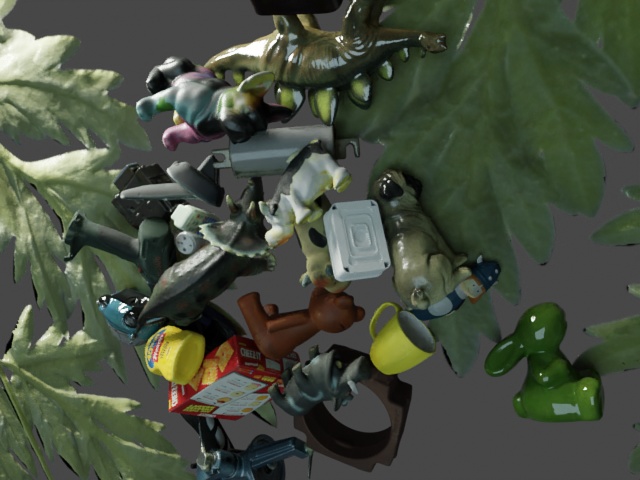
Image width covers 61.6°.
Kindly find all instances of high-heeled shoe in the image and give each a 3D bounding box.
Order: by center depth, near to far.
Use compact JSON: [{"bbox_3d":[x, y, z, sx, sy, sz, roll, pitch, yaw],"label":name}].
[{"bbox_3d":[-0.234,0.389,1.179,0.086,0.145,0.248,-11,74,30],"label":"high-heeled shoe"}]

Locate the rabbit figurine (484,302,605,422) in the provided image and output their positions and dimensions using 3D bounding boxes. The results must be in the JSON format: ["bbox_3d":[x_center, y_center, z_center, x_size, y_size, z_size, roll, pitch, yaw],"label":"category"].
[{"bbox_3d":[0.345,0.182,0.831,0.159,0.121,0.170,-14,83,34],"label":"rabbit figurine"}]

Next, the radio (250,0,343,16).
[{"bbox_3d":[-0.013,-0.415,0.723,0.131,0.073,0.229,9,72,19],"label":"radio"}]

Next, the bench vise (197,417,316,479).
[{"bbox_3d":[-0.122,0.435,1.071,0.241,0.129,0.223,-26,128,21],"label":"bench vise"}]

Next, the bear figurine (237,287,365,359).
[{"bbox_3d":[-0.030,0.127,0.963,0.196,0.120,0.132,-32,59,9],"label":"bear figurine"}]

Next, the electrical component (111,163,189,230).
[{"bbox_3d":[-0.342,-0.083,1.056,0.115,0.058,0.134,-41,89,27],"label":"electrical component"}]

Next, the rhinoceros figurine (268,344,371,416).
[{"bbox_3d":[0.000,0.243,0.909,0.190,0.073,0.112,-36,89,29],"label":"rhinoceros figurine"}]

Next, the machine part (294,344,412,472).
[{"bbox_3d":[0.060,0.306,0.994,0.201,0.087,0.201,15,111,18],"label":"machine part"}]

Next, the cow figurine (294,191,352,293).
[{"bbox_3d":[-0.002,-0.003,0.894,0.085,0.127,0.194,-22,95,32],"label":"cow figurine"}]

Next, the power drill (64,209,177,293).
[{"bbox_3d":[-0.381,0.031,1.040,0.207,0.086,0.232,21,139,-7],"label":"power drill"}]

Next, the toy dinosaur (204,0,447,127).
[{"bbox_3d":[-0.029,-0.281,0.828,0.472,0.105,0.198,12,116,31],"label":"toy dinosaur"}]

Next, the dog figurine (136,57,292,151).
[{"bbox_3d":[-0.156,-0.221,0.839,0.219,0.191,0.108,-7,141,16],"label":"dog figurine"}]

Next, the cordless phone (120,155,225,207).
[{"bbox_3d":[-0.264,-0.092,0.942,0.184,0.146,0.088,-7,94,-6],"label":"cordless phone"}]

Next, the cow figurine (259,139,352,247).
[{"bbox_3d":[-0.038,-0.070,0.817,0.167,0.068,0.098,-44,81,11],"label":"cow figurine"}]

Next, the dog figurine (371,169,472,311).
[{"bbox_3d":[0.129,-0.005,0.816,0.121,0.172,0.190,-31,100,18],"label":"dog figurine"}]

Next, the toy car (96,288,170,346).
[{"bbox_3d":[-0.393,0.170,1.130,0.162,0.109,0.102,15,105,21],"label":"toy car"}]

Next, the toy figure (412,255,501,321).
[{"bbox_3d":[0.221,0.082,0.867,0.154,0.058,0.064,-32,132,28],"label":"toy figure"}]

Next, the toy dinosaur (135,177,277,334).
[{"bbox_3d":[-0.213,0.065,0.946,0.405,0.192,0.131,-42,77,6],"label":"toy dinosaur"}]

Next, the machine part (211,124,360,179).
[{"bbox_3d":[-0.057,-0.144,0.873,0.243,0.079,0.079,-4,106,7],"label":"machine part"}]

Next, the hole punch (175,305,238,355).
[{"bbox_3d":[-0.240,0.197,1.099,0.116,0.092,0.142,52,128,36],"label":"hole punch"}]
